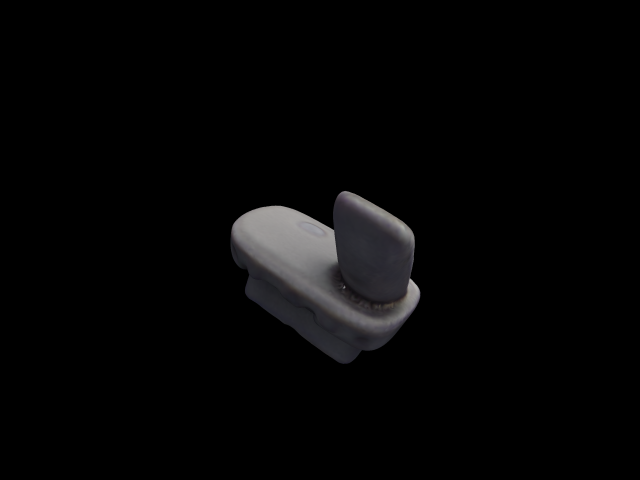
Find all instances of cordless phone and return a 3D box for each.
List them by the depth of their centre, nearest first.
[{"bbox_3d":[0.004,0.001,0.400,0.147,0.185,0.094,29,66,14],"label":"cordless phone"}]
